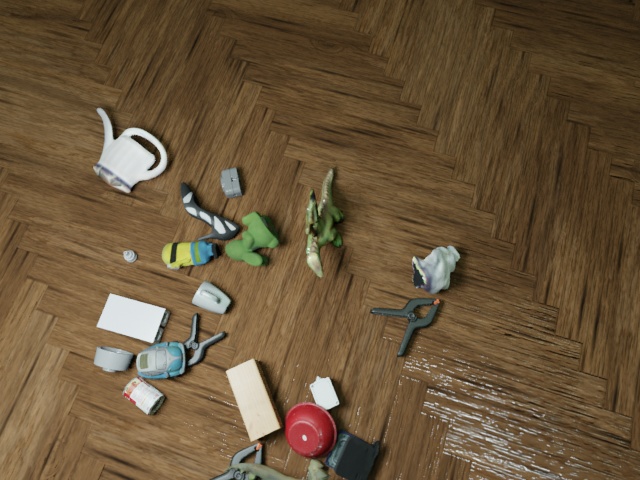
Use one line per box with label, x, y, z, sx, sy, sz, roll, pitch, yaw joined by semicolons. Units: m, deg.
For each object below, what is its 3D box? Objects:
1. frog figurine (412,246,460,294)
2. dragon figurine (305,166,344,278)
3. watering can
frog figurine;0.375;0.090;1.599;0.160;0.123;0.136;-18;105;-13
dragon figurine;0.005;-0.081;1.611;0.122;0.239;0.416;0;73;8
watering can;-0.694;-0.304;1.785;0.349;0.102;0.226;33;76;12
